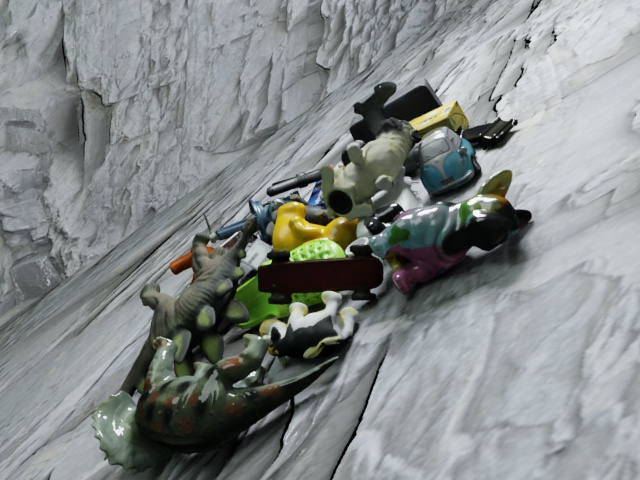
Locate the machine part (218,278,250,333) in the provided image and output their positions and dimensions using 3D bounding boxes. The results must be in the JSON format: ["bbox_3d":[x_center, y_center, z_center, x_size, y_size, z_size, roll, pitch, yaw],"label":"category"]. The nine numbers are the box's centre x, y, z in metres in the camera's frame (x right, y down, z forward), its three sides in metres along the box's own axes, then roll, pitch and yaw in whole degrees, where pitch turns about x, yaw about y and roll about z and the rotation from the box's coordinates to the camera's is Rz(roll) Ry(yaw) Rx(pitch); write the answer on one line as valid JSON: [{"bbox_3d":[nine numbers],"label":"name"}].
[{"bbox_3d":[-0.177,0.111,1.101,0.243,0.079,0.079,-45,22,-28],"label":"machine part"}]

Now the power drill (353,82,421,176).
[{"bbox_3d":[0.172,-0.240,1.180,0.232,0.207,0.086,-31,-7,40],"label":"power drill"}]

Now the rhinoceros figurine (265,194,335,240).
[{"bbox_3d":[-0.037,-0.040,1.173,0.190,0.112,0.073,-8,47,28],"label":"rhinoceros figurine"}]

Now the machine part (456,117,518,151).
[{"bbox_3d":[0.323,-0.211,1.083,0.084,0.039,0.139,-48,24,-19],"label":"machine part"}]

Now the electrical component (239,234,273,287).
[{"bbox_3d":[-0.134,0.052,1.068,0.119,0.075,0.047,-58,-14,-31],"label":"electrical component"}]

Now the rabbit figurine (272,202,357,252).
[{"bbox_3d":[-0.002,-0.003,1.033,0.173,0.121,0.162,-8,31,17],"label":"rabbit figurine"}]

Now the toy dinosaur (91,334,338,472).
[{"bbox_3d":[-0.174,0.238,0.758,0.405,0.131,0.192,-15,40,36],"label":"toy dinosaur"}]

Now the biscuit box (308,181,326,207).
[{"bbox_3d":[0.015,-0.097,1.291,0.063,0.059,0.203,-27,21,23],"label":"biscuit box"}]

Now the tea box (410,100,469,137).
[{"bbox_3d":[0.245,-0.242,1.236,0.170,0.068,0.098,-19,25,41],"label":"tea box"}]

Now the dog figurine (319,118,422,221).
[{"bbox_3d":[0.095,-0.132,0.997,0.172,0.121,0.190,-30,10,39],"label":"dog figurine"}]

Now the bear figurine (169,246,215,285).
[{"bbox_3d":[-0.277,0.093,1.257,0.132,0.120,0.196,-37,24,6],"label":"bear figurine"}]

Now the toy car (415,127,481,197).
[{"bbox_3d":[0.236,-0.161,1.015,0.109,0.102,0.162,-23,25,29],"label":"toy car"}]

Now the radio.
[{"bbox_3d":[0.193,-0.292,1.342,0.230,0.131,0.073,-28,22,21],"label":"radio"}]

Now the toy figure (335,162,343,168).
[{"bbox_3d":[0.065,-0.118,1.233,0.082,0.089,0.180,-18,32,16],"label":"toy figure"}]

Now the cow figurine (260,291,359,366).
[{"bbox_3d":[-0.029,0.145,0.799,0.167,0.068,0.098,-24,28,32],"label":"cow figurine"}]

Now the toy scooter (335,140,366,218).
[{"bbox_3d":[0.087,-0.118,1.106,0.075,0.183,0.135,14,25,26],"label":"toy scooter"}]

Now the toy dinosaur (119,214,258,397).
[{"bbox_3d":[-0.248,0.150,0.964,0.471,0.105,0.199,-52,44,5],"label":"toy dinosaur"}]

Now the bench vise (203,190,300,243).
[{"bbox_3d":[-0.159,-0.043,1.332,0.241,0.128,0.224,-20,9,-11],"label":"bench vise"}]

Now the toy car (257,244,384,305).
[{"bbox_3d":[0.000,0.056,0.846,0.202,0.089,0.053,-6,-4,15],"label":"toy car"}]

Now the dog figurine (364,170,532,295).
[{"bbox_3d":[0.184,-0.022,0.780,0.219,0.108,0.192,-27,18,10],"label":"dog figurine"}]
